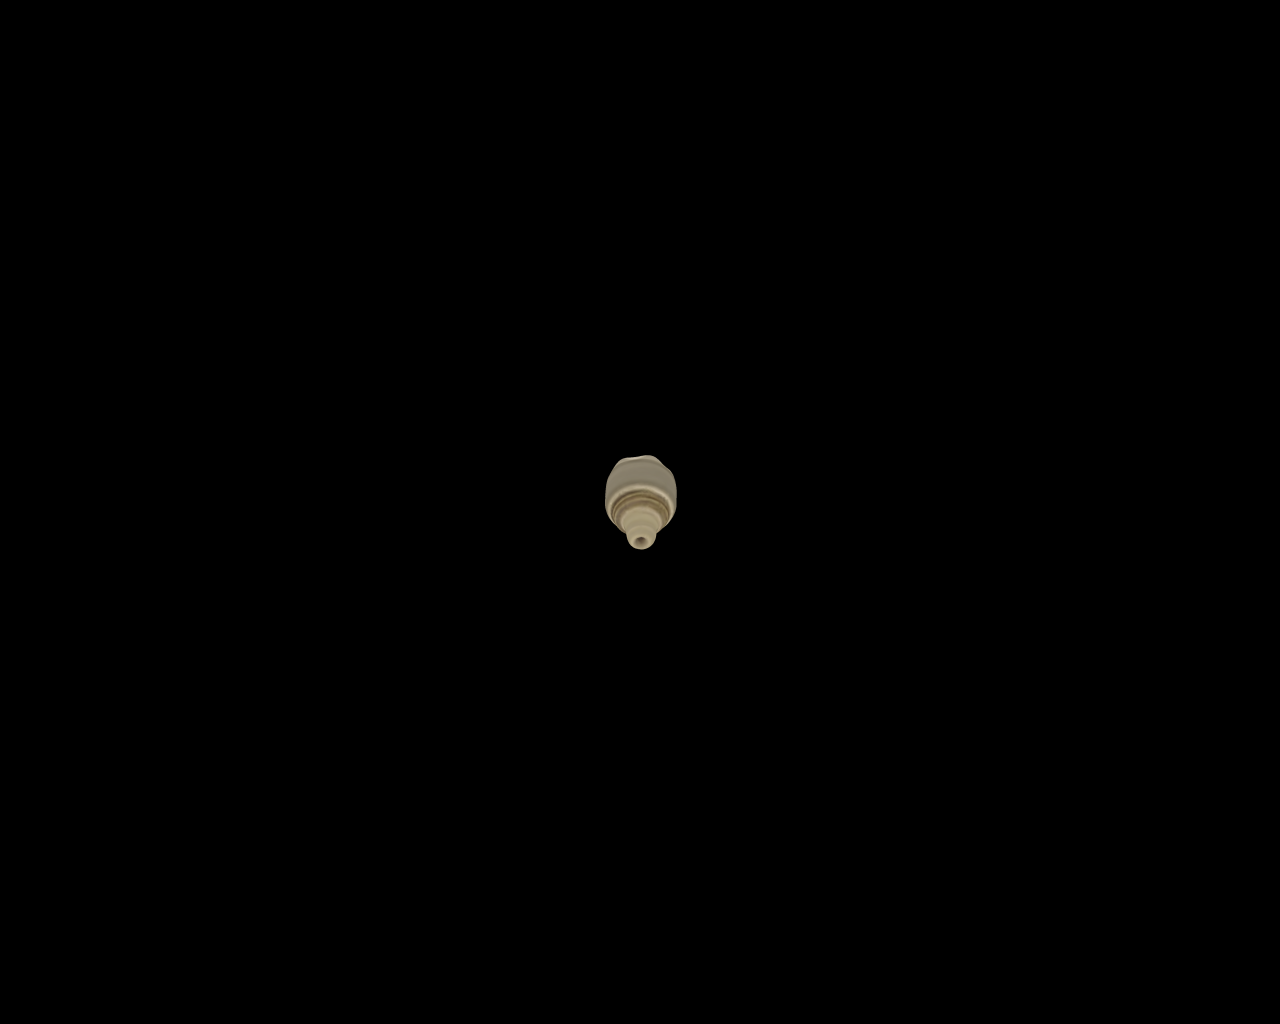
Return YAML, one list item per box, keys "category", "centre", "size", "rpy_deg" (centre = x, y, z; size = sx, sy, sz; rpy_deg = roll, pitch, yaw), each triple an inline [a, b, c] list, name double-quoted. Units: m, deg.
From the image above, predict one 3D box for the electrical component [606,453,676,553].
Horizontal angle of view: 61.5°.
- category: "electrical component"
  centre: [0.001, -0.003, 0.650]
  size: [0.043, 0.043, 0.062]
  rpy_deg: [0, 43, 0]
